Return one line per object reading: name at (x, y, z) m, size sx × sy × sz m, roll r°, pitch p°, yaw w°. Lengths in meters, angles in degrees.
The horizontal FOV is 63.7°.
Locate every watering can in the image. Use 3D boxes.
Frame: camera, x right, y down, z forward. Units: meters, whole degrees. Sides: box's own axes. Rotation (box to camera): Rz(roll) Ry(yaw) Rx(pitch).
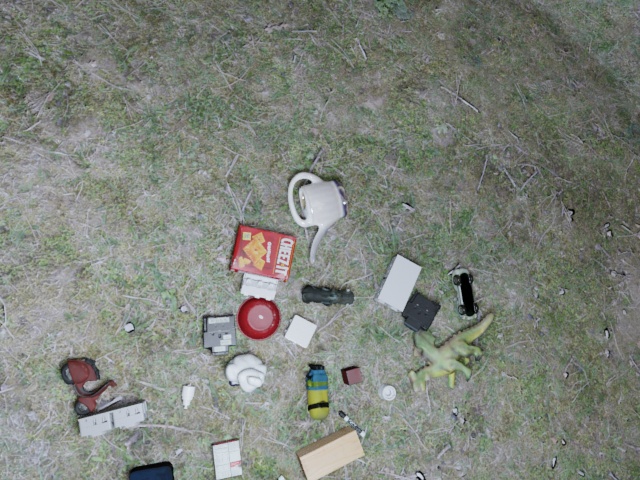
watering can at (0.006, -0.097, 1.926) m, size 0.225 × 0.103 × 0.350 m, roll -14°, pitch 80°, yaw -16°

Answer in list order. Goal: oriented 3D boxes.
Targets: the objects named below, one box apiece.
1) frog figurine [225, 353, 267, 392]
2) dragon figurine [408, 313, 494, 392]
frog figurine at (-0.246, 0.439, 1.713) m, size 0.137 × 0.157 × 0.124 m, roll 9°, pitch 75°, yaw -10°
dragon figurine at (0.463, 0.395, 1.917) m, size 0.243 × 0.120 × 0.416 m, roll 31°, pitch 71°, yaw 4°
